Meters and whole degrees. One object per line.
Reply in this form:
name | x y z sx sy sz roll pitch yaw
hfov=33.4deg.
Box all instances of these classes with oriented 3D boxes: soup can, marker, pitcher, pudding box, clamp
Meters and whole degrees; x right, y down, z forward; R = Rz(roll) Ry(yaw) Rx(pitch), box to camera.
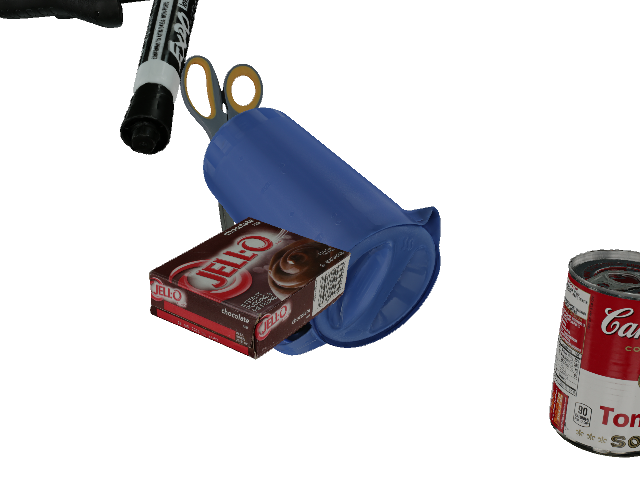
soup can | 0.171 0.064 0.617 0.068 0.102 0.068 2 20 -1
marker | -0.063 -0.077 0.435 0.020 0.020 0.121 1 45 1
pitcher | -0.018 -0.015 0.988 0.149 0.145 0.243 -11 40 -33
pudding box | -0.047 0.029 0.723 0.090 0.039 0.113 20 29 27
clamp | -0.181 -0.190 0.810 0.172 0.039 0.120 13 24 30

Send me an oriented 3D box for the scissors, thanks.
scissors | -0.086 -0.098 1.100 0.096 0.202 0.016 -18 -2 -23
